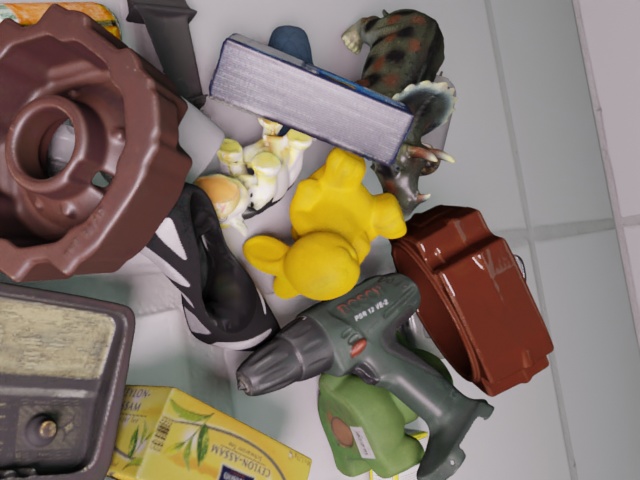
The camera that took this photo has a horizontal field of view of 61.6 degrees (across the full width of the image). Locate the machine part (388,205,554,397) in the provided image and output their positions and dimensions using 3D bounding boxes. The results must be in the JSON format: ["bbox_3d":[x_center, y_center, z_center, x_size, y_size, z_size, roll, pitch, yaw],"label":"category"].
[{"bbox_3d":[0.164,0.064,0.629,0.087,0.201,0.201,-29,99,-4],"label":"machine part"}]

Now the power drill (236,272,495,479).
[{"bbox_3d":[0.057,0.144,0.543,0.207,0.086,0.232,41,48,16],"label":"power drill"}]

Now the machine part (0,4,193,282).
[{"bbox_3d":[-0.171,-0.060,0.358,0.056,0.179,0.179,15,67,-72],"label":"machine part"}]

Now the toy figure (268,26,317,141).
[{"bbox_3d":[-0.035,-0.175,0.641,0.058,0.064,0.154,72,18,-83],"label":"toy figure"}]

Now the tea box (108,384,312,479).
[{"bbox_3d":[-0.098,0.182,0.445,0.169,0.098,0.068,45,50,-36],"label":"tea box"}]

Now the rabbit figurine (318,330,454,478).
[{"bbox_3d":[0.081,0.180,0.650,0.170,0.121,0.159,-20,75,-36],"label":"rabbit figurine"}]

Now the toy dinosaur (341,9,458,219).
[{"bbox_3d":[0.106,-0.229,0.720,0.131,0.192,0.405,40,54,-40],"label":"toy dinosaur"}]

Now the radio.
[{"bbox_3d":[-0.236,0.089,0.321,0.229,0.073,0.131,20,66,-46],"label":"radio"}]

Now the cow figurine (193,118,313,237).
[{"bbox_3d":[-0.076,-0.055,0.548,0.068,0.098,0.167,30,44,12],"label":"cow figurine"}]

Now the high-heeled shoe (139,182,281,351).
[{"bbox_3d":[-0.077,0.031,0.470,0.248,0.145,0.086,39,54,-36],"label":"high-heeled shoe"}]

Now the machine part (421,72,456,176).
[{"bbox_3d":[0.174,-0.189,0.882,0.079,0.079,0.243,46,48,-33],"label":"machine part"}]

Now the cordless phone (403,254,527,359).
[{"bbox_3d":[0.209,0.093,0.768,0.088,0.184,0.146,-6,85,-55],"label":"cordless phone"}]

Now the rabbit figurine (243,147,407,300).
[{"bbox_3d":[-0.001,-0.002,0.562,0.121,0.162,0.173,55,22,-27],"label":"rabbit figurine"}]

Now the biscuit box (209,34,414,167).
[{"bbox_3d":[-0.006,-0.142,0.551,0.203,0.062,0.059,21,25,-8],"label":"biscuit box"}]

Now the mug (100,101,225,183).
[{"bbox_3d":[-0.155,-0.089,0.467,0.107,0.081,0.109,42,56,-23],"label":"mug"}]

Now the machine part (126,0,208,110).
[{"bbox_3d":[-0.147,-0.191,0.529,0.084,0.039,0.138,-17,92,-56],"label":"machine part"}]
